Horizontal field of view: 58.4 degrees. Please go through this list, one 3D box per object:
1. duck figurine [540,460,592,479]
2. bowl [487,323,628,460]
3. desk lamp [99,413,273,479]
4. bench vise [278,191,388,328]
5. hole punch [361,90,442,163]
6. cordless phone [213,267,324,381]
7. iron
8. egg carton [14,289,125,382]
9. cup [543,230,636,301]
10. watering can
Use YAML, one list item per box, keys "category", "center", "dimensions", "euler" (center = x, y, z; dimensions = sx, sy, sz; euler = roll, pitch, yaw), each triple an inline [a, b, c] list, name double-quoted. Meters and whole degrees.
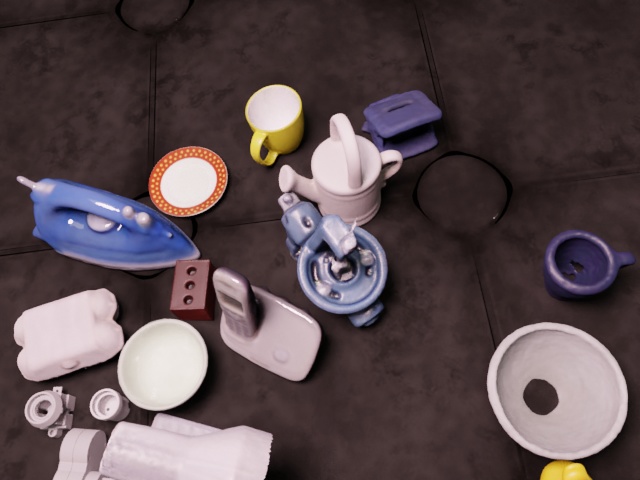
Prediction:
- category: "duck figurine"
  center: [0.306, 0.312, 0.671]
  dimensions: [0.077, 0.086, 0.104]
  euler: [-10, 65, 1]
- category: "bowl"
  center: [0.293, 0.194, 0.731]
  dimensions: [0.167, 0.075, 0.167]
  euler: [-2, 66, 4]
- category: "desk lamp"
  center: [-0.146, 0.265, 0.660]
  dimensions: [0.203, 0.214, 0.118]
  euler: [12, 67, 10]
- category: "bench vise"
  center: [0.000, 0.012, 0.758]
  dimensions: [0.207, 0.220, 0.121]
  euler: [33, 73, 18]
- category: "hole punch"
  center: [0.127, -0.192, 0.910]
  dimensions: [0.108, 0.091, 0.101]
  euler: [-21, 66, -5]
- category: "cordless phone"
  center: [-0.070, 0.104, 0.742]
  dimensions: [0.147, 0.185, 0.094]
  euler: [22, 70, 14]
- category: "iron"
  center: [-0.312, -0.033, 0.848]
  dimensions: [0.258, 0.141, 0.119]
  euler: [13, 68, 11]
- category: "egg carton"
  center: [-0.356, 0.136, 0.815]
  dimensions: [0.150, 0.069, 0.107]
  euler: [-19, 66, -4]
- category: "cup"
  center: [0.357, 0.043, 0.783]
  dimensions: [0.117, 0.095, 0.091]
  euler: [-6, 65, 2]
- category: "watering can"
  center: [0.031, -0.098, 0.819]
  dimensions: [0.173, 0.194, 0.100]
  euler: [-35, 67, -11]
